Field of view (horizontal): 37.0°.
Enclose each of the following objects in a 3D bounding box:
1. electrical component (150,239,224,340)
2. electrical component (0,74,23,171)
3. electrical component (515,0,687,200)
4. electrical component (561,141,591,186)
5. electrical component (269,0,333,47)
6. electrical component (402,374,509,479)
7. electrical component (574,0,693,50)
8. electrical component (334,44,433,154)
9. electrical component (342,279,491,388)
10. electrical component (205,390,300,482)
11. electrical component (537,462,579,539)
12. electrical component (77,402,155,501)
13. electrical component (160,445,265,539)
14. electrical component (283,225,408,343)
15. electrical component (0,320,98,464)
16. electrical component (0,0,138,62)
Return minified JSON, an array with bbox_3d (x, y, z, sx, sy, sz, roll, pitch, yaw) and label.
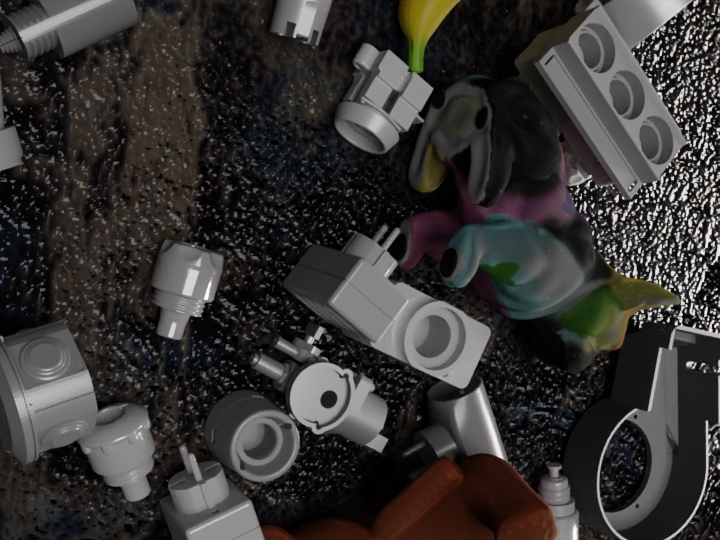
[{"bbox_3d":[-0.116,0.014,0.702,0.043,0.043,0.062,16,91,-27],"label":"electrical component"},{"bbox_3d":[-0.227,-0.085,0.633,0.045,0.045,0.055,-19,106,-23],"label":"electrical component"},{"bbox_3d":[0.171,-0.120,0.774,0.078,0.063,0.121,-48,111,-27],"label":"electrical component"},{"bbox_3d":[0.179,-0.090,0.837,0.061,0.035,0.035,-24,107,-24],"label":"electrical component"},{"bbox_3d":[-0.038,-0.176,0.716,0.040,0.040,0.046,13,98,-27],"label":"electrical component"},{"bbox_3d":[0.067,0.129,0.809,0.079,0.043,0.077,-26,108,-20],"label":"electrical component"},{"bbox_3d":[0.212,-0.198,0.804,0.099,0.099,0.064,-43,107,-14],"label":"electrical component"},{"bbox_3d":[0.013,-0.114,0.746,0.066,0.048,0.055,37,74,-26],"label":"electrical component"},{"bbox_3d":[0.043,0.045,0.778,0.089,0.056,0.050,27,85,-27],"label":"electrical component"},{"bbox_3d":[-0.073,0.114,0.736,0.055,0.047,0.055,-4,99,-26],"label":"electrical component"},{"bbox_3d":[0.155,0.193,0.863,0.040,0.040,0.078,-5,100,-25],"label":"electrical component"},{"bbox_3d":[-0.154,0.121,0.700,0.048,0.048,0.062,-24,115,-21],"label":"electrical component"},{"bbox_3d":[-0.104,0.153,0.716,0.047,0.066,0.076,-22,106,-22],"label":"electrical component"},{"bbox_3d":[0.000,0.000,0.734,0.047,0.083,0.075,42,79,-25],"label":"electrical component"},{"bbox_3d":[-0.196,0.073,0.652,0.051,0.080,0.080,-18,105,-28],"label":"electrical component"},{"bbox_3d":[-0.180,-0.151,0.647,0.081,0.043,0.043,-31,110,-19],"label":"electrical component"}]
